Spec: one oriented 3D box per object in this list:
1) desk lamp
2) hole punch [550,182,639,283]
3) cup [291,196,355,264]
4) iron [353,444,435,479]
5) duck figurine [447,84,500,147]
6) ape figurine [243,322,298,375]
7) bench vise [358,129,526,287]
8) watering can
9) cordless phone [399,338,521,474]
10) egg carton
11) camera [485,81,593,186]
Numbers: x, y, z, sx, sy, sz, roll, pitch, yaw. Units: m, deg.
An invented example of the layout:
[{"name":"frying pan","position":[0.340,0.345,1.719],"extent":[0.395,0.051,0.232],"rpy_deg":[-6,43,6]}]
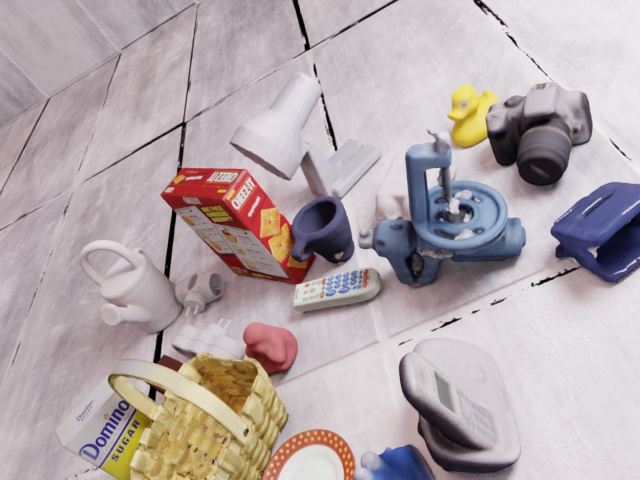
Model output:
[{"name":"desk lamp","position":[-0.027,-0.168,1.000],"extent":[0.203,0.214,0.117],"rpy_deg":[-47,39,-13]},{"name":"hole punch","position":[0.334,-0.022,0.675],"extent":[0.108,0.091,0.100],"rpy_deg":[-39,38,-3]},{"name":"cup","position":[0.008,0.003,0.894],"extent":[0.091,0.095,0.118],"rpy_deg":[10,57,43]},{"name":"iron","position":[0.052,0.290,0.529],"extent":[0.118,0.142,0.258],"rpy_deg":[-14,44,26]},{"name":"duck figurine","position":[0.249,-0.218,0.945],"extent":[0.105,0.086,0.077],"rpy_deg":[-46,39,-12]},{"name":"ape figurine","position":[-0.077,0.149,0.812],"extent":[0.076,0.092,0.077],"rpy_deg":[-45,39,-10]},{"name":"bench vise","position":[0.136,-0.029,0.727],"extent":[0.207,0.220,0.121],"rpy_deg":[-27,39,13]},{"name":"watering can","position":[-0.333,0.076,0.998],"extent":[0.101,0.195,0.172],"rpy_deg":[-36,38,1]},{"name":"cordless phone","position":[0.128,0.144,0.585],"extent":[0.094,0.186,0.147],"rpy_deg":[-24,40,16]},{"name":"egg carton","position":[0.152,-0.082,0.893],"extent":[0.107,0.070,0.150],"rpy_deg":[2,52,38]},{"name":"camera","position":[0.305,-0.150,0.821],"extent":[0.142,0.101,0.137],"rpy_deg":[-4,49,35]}]
